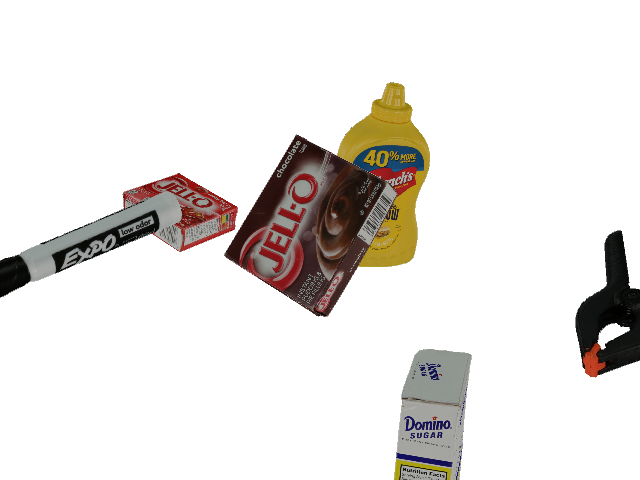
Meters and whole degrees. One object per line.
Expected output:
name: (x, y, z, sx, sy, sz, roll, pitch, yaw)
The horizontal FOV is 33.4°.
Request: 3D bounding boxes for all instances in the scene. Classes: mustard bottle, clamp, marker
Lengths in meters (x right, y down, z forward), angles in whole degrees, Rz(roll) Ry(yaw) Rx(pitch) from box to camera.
mustard bottle: (0.063, -0.068, 1.099, 0.096, 0.192, 0.058, 1, 25, -15)
clamp: (0.283, 0.055, 0.990, 0.171, 0.039, 0.120, -36, 41, -26)
marker: (-0.129, 0.003, 0.569, 0.120, 0.020, 0.020, -25, 14, -32)

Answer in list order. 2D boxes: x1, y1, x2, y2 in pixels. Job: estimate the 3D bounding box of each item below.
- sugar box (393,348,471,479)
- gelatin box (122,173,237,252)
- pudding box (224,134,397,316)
sugar box: (0.073, 0.172, 0.738, 0.048, 0.176, 0.093, 4, 16, 11)
gelatin box: (-0.138, -0.030, 1.042, 0.089, 0.030, 0.073, 31, 37, 32)
pudding box: (-0.007, -0.012, 0.817, 0.090, 0.113, 0.039, 30, -4, 26)
